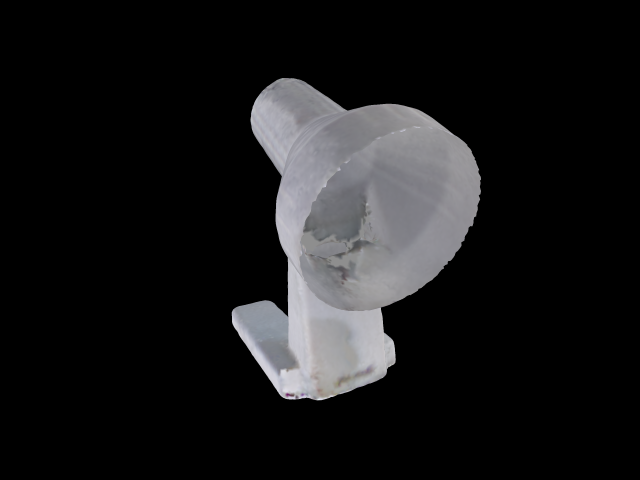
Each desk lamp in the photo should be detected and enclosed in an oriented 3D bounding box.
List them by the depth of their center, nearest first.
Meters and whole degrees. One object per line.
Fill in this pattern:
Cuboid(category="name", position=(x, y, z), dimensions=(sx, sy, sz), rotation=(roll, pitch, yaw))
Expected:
Cuboid(category="desk lamp", position=(0.004, 0.001, 0.400), dimensions=(0.118, 0.214, 0.202), rotation=(-10, 23, -26))
